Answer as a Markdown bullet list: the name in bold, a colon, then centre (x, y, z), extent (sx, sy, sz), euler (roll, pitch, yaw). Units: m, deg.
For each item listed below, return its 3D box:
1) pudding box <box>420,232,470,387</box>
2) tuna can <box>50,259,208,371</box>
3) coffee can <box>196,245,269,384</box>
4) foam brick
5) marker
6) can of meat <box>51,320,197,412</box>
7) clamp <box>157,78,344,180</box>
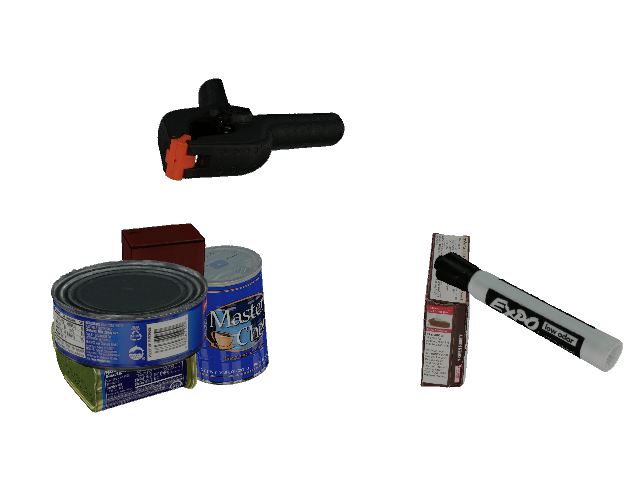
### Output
- **pudding box**: centre (0.109, 0.059, 0.923), extent (0.039, 0.090, 0.113), euler (2, 30, 6)
- **tuna can**: centre (-0.105, 0.041, 0.594), extent (0.086, 0.034, 0.086), euler (2, 19, -1)
- **coffee can**: centre (-0.118, 0.090, 1.307), extent (0.103, 0.140, 0.103), euler (-2, 24, 1)
- **foam brick**: centre (-0.163, 0.017, 1.103), extent (0.078, 0.051, 0.053), euler (-6, 22, -20)
- **marker**: centre (0.113, 0.037, 0.601), extent (0.121, 0.020, 0.020), euler (30, 19, 36)
- **can of meat**: centre (-0.160, 0.090, 0.858), extent (0.083, 0.057, 0.102), euler (-14, 25, -30)
- **clamp**: centre (-0.071, -0.082, 0.769), extent (0.120, 0.039, 0.171), euler (17, 21, 27)
